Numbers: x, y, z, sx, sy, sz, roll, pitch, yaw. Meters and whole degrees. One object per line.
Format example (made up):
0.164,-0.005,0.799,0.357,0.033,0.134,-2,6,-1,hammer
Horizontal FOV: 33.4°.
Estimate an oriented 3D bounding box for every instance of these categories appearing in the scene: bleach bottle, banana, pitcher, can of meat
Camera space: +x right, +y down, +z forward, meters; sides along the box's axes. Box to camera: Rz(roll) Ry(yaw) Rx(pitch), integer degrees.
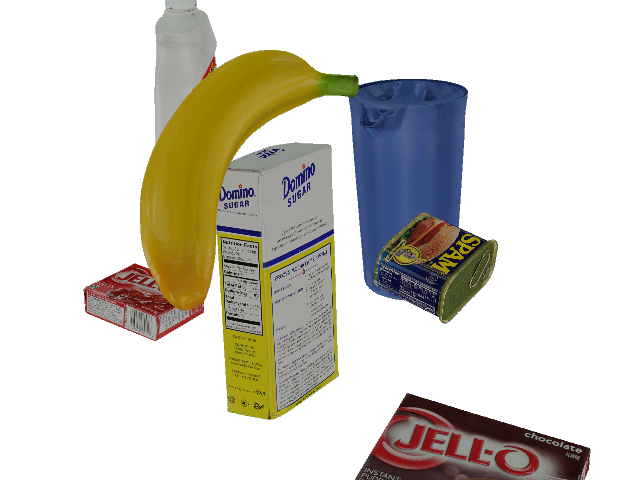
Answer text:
-0.136,-0.130,1.091,0.068,0.251,0.102,5,28,14,bleach bottle
-0.046,-0.046,0.529,0.070,0.037,0.197,18,46,16,banana
0.108,-0.063,1.236,0.149,0.243,0.145,-6,22,-8,pitcher
0.114,0.024,1.060,0.084,0.057,0.101,26,45,28,can of meat

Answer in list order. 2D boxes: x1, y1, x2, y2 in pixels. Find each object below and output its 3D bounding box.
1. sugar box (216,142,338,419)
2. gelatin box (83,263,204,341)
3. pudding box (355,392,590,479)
-0.029,0.026,0.741,0.048,0.176,0.093,5,17,31,sugar box
-0.165,0.055,1.001,0.089,0.030,0.073,18,26,27,gelatin box
0.082,0.136,0.586,0.114,0.039,0.089,16,33,18,pudding box
